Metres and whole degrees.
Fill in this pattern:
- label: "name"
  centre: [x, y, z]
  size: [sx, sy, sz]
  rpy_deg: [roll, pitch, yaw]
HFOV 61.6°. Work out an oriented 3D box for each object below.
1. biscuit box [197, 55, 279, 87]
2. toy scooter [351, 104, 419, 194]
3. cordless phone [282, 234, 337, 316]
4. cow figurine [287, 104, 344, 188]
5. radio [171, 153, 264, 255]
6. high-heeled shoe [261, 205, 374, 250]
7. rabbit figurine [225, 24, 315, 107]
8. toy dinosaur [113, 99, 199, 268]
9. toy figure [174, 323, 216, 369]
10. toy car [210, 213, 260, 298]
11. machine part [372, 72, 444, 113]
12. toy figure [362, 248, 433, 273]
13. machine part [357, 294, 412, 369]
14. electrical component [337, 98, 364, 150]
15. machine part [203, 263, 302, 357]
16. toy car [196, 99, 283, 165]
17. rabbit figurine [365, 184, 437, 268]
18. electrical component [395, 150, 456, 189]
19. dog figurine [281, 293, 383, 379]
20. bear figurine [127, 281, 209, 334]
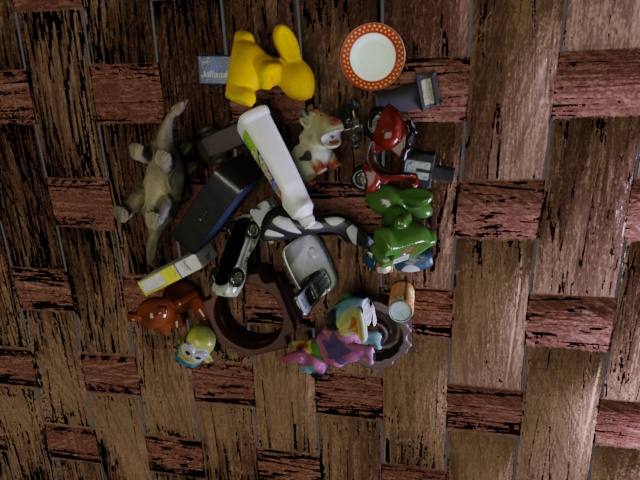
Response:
- label: "biscuit box"
  centre: [-0.153, -0.355, 1.126]
  size: [0.203, 0.059, 0.062]
  rpy_deg: [5, 109, 11]
- label: "toy scooter"
  centre: [0.145, -0.170, 1.067]
  size: [0.135, 0.075, 0.183]
  rpy_deg: [21, 106, 20]
- label: "cordless phone"
  centre: [-0.040, 0.077, 1.177]
  size: [0.089, 0.184, 0.146]
  rpy_deg: [-20, 103, 23]
- label: "cow figurine"
  centre: [-0.016, -0.193, 1.109]
  size: [0.195, 0.085, 0.127]
  rpy_deg: [-33, 85, 51]
- label: "radio"
  centre: [-0.222, -0.080, 1.174]
  size: [0.073, 0.131, 0.229]
  rpy_deg: [43, 125, -3]
- label: "high-heeled shoe"
  centre: [-0.002, -0.004, 1.169]
  size: [0.248, 0.086, 0.145]
  rpy_deg: [34, 97, -10]
- label: "rabbit figurine"
  centre: [-0.090, -0.330, 1.045]
  size: [0.173, 0.122, 0.162]
  rpy_deg: [14, 100, -7]
- label: "toy dinosaur"
  centre: [-0.349, -0.097, 1.179]
  size: [0.105, 0.198, 0.470]
  rpy_deg: [28, 119, 4]
- label: "toy figure"
  centre: [-0.312, 0.264, 1.328]
  size: [0.082, 0.089, 0.180]
  rpy_deg: [8, 155, -20]
- label: "toy car"
  centre: [-0.189, 0.032, 1.216]
  size: [0.074, 0.056, 0.201]
  rpy_deg: [3, 67, 33]
- label: "machine part"
  centre: [0.174, -0.289, 1.089]
  size: [0.139, 0.039, 0.084]
  rpy_deg: [-14, 113, 15]
- label: "toy figure"
  centre: [0.169, 0.044, 1.183]
  size: [0.155, 0.058, 0.064]
  rpy_deg: [-9, 126, 13]
- label: "machine part"
  centre: [0.127, 0.211, 1.252]
  size: [0.180, 0.056, 0.179]
  rpy_deg: [4, 110, 12]
- label: "electrical component"
  centre: [0.067, -0.243, 1.099]
  size: [0.045, 0.102, 0.078]
  rpy_deg: [-24, 127, 19]
- label: "machine part"
  centre: [-0.159, 0.167, 1.286]
  size: [0.202, 0.087, 0.200]
  rpy_deg: [-16, 103, 19]
- label: "toy car"
  centre: [-0.174, -0.234, 1.175]
  size: [0.202, 0.053, 0.089]
  rpy_deg: [-21, 108, 14]
- label: "rabbit figurine"
  centre: [0.161, -0.053, 1.119]
  size: [0.159, 0.121, 0.170]
  rpy_deg: [-22, 68, 1]
- label: "electrical component"
  centre: [0.220, -0.148, 1.117]
  size: [0.119, 0.048, 0.074]
  rpy_deg: [6, 109, 10]
- label: "dog figurine"
  centre: [0.017, 0.216, 1.194]
  size: [0.219, 0.108, 0.191]
  rpy_deg: [-10, 108, 20]
- label: "bear figurine"
  centre: [-0.352, 0.175, 1.272]
  size: [0.120, 0.196, 0.131]
  rpy_deg: [-16, 105, 14]
